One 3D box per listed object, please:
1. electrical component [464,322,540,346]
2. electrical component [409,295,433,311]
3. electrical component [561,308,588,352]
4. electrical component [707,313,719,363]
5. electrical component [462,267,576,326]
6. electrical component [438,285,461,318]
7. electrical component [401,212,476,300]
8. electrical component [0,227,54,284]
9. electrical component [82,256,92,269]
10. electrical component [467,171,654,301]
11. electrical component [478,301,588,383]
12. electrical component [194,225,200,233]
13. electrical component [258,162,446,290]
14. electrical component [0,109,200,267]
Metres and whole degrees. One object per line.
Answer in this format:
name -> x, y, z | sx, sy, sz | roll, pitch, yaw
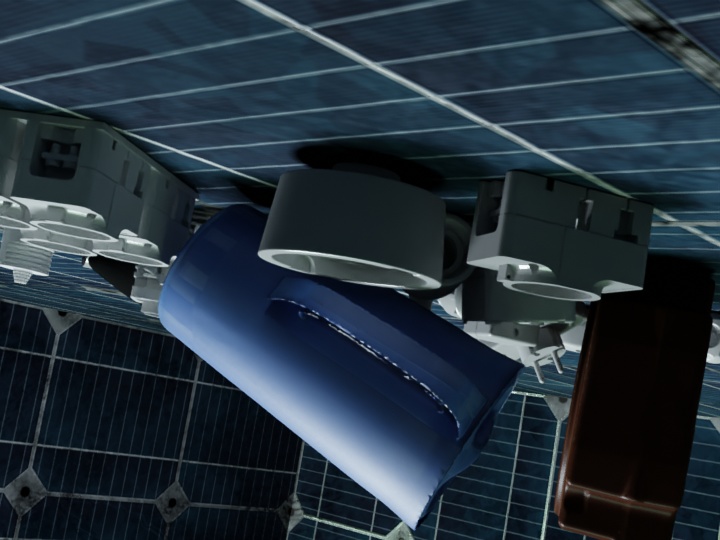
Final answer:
electrical component -> 0.124, 0.023, 0.833 | 0.047, 0.065, 0.077 | 14, 171, -27
electrical component -> 0.048, 0.003, 0.792 | 0.043, 0.062, 0.043 | 10, 172, 1
electrical component -> 0.228, 0.062, 1.076 | 0.077, 0.043, 0.079 | 8, 173, 15
electrical component -> 0.319, 0.062, 0.963 | 0.043, 0.043, 0.062 | 5, 172, 30
electrical component -> 0.108, 0.008, 0.750 | 0.062, 0.061, 0.096 | 1, 177, -6
electrical component -> 0.088, 0.020, 0.946 | 0.048, 0.048, 0.062 | 15, 179, -33
electrical component -> 0.051, -0.010, 0.728 | 0.055, 0.055, 0.047 | 11, 168, -8
electrical component -> -0.276, -0.029, 0.900 | 0.043, 0.081, 0.043 | 10, 172, 1
electrical component -> -0.235, -0.016, 1.085 | 0.081, 0.043, 0.043 | 13, 172, -22
electrical component -> 0.111, -0.015, 0.602 | 0.089, 0.055, 0.050 | 12, 172, -17
electrical component -> 0.147, 0.056, 0.891 | 0.083, 0.075, 0.047 | -33, 149, 29
electrical component -> -0.093, -0.024, 0.860 | 0.078, 0.040, 0.040 | 10, 172, 1
electrical component -> -0.001, -0.029, 0.627 | 0.108, 0.060, 0.108 | 10, 173, 1
electrical component -> -0.190, -0.049, 0.719 | 0.105, 0.060, 0.186 | 8, 172, 10
